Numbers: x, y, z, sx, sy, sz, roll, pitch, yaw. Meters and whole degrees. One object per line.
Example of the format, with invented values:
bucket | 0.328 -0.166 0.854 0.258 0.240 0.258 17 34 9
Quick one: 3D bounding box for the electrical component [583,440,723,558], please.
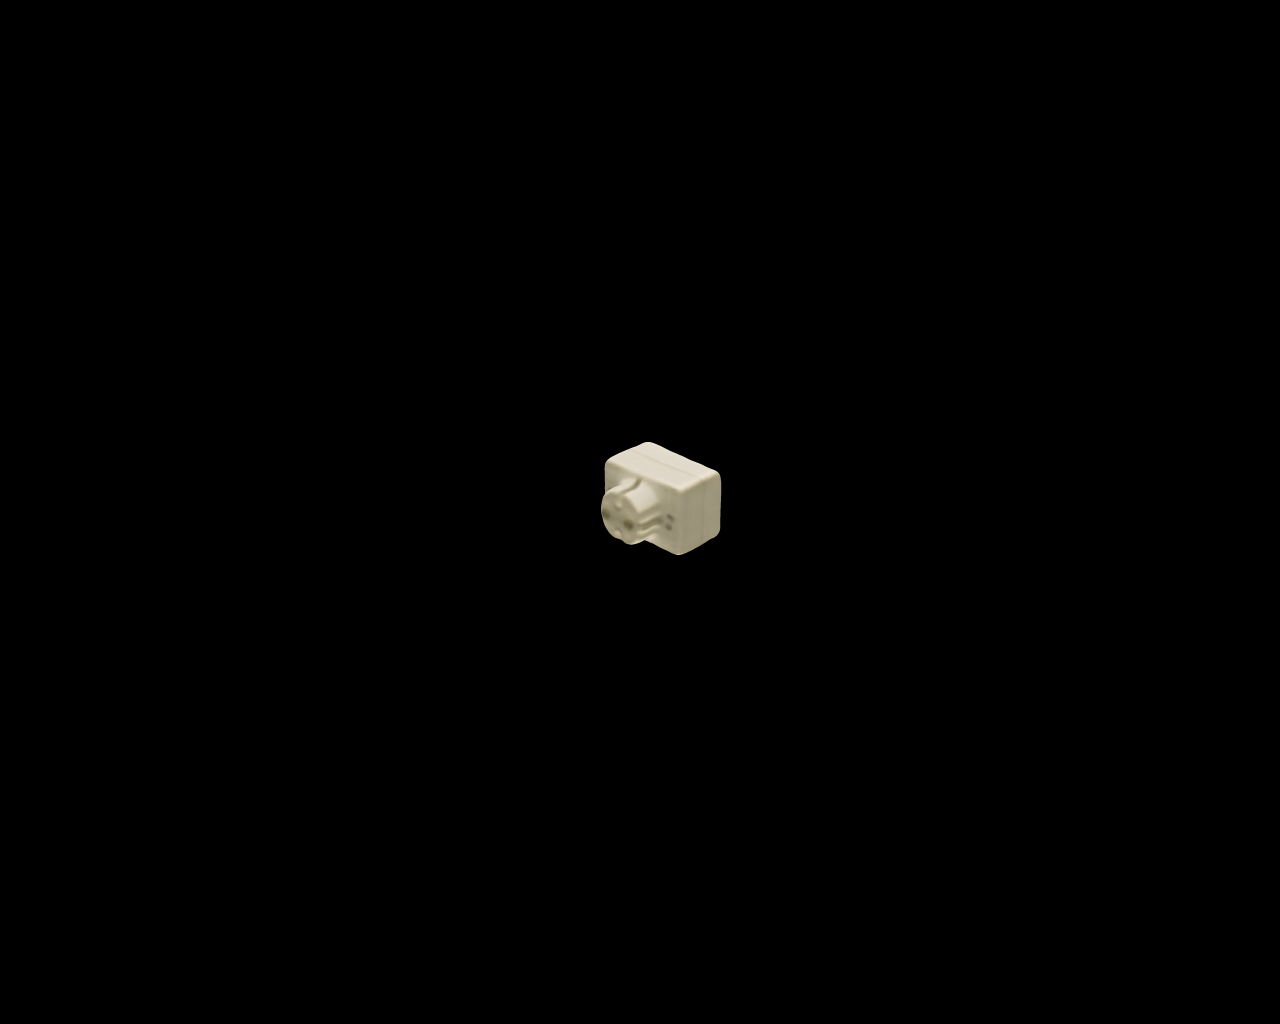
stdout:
electrical component | 0.001 -0.003 0.650 0.066 0.047 0.077 25 37 38
